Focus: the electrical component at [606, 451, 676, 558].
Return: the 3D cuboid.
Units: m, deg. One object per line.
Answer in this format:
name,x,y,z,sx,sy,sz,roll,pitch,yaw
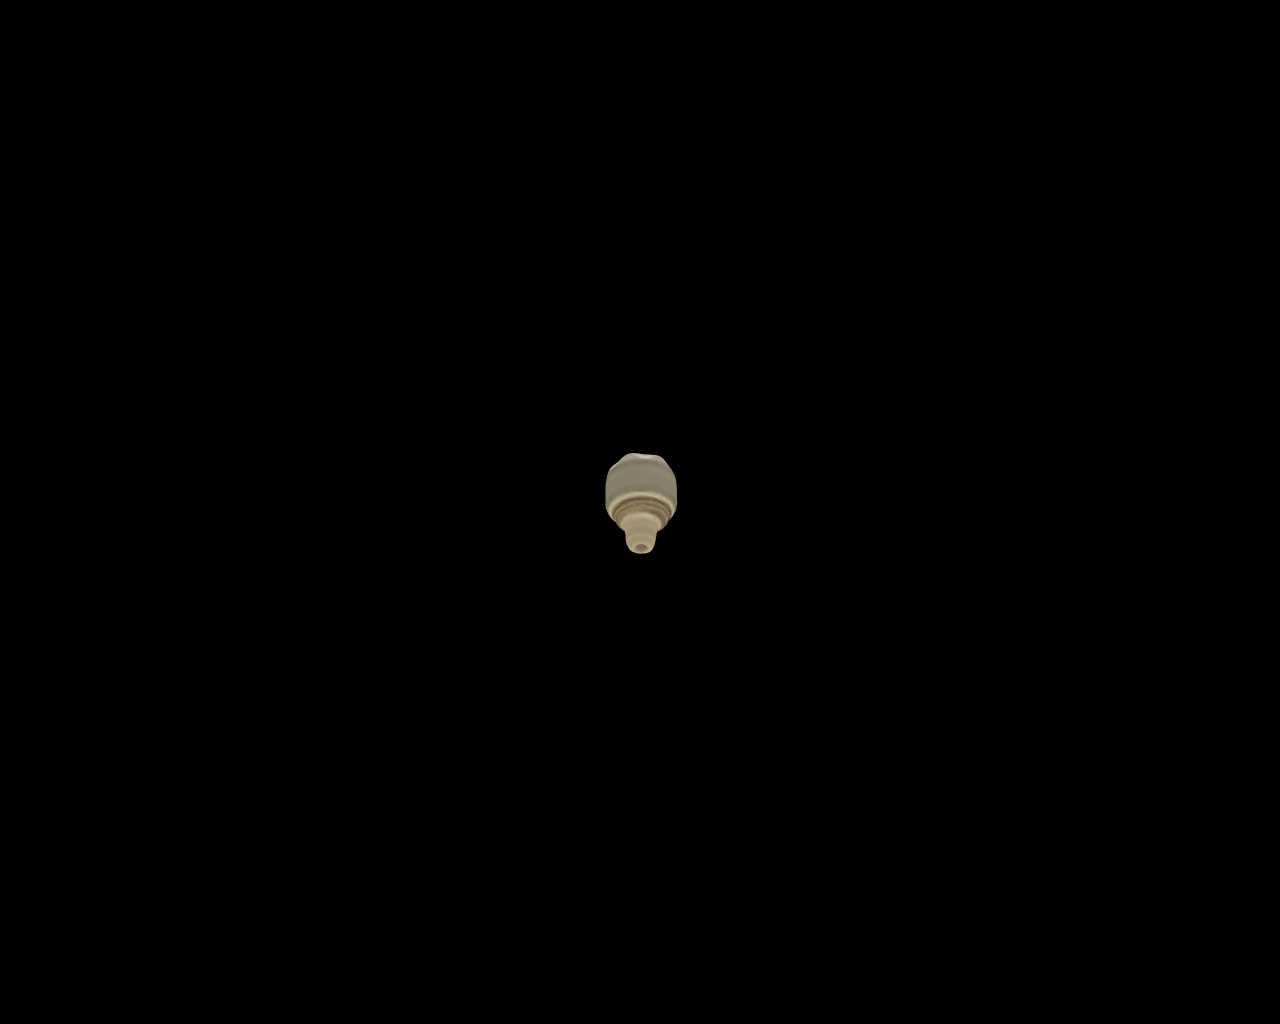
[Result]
electrical component,0.001,-0.003,0.650,0.043,0.062,0.043,0,-36,0
